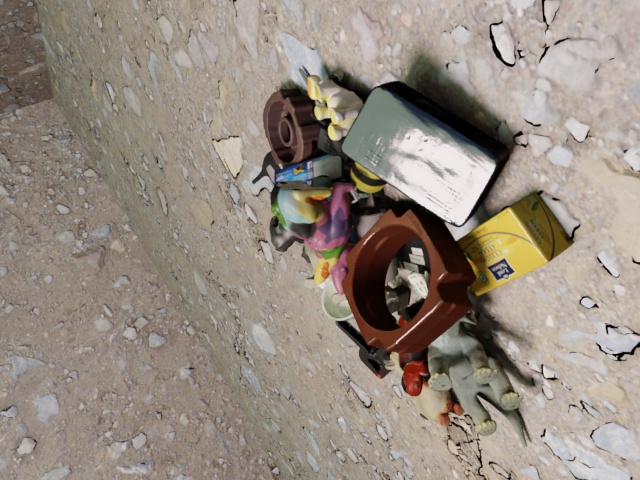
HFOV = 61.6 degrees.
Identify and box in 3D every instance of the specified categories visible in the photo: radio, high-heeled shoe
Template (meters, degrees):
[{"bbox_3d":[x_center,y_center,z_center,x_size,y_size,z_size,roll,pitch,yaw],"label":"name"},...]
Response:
[{"bbox_3d":[0.158,-0.135,0.817,0.230,0.073,0.131,35,125,13],"label":"radio"},{"bbox_3d":[-0.061,-0.106,1.317,0.145,0.086,0.248,-32,107,31],"label":"high-heeled shoe"}]

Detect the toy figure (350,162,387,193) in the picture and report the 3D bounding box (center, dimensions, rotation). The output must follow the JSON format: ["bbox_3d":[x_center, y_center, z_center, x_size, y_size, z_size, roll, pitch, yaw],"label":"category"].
[{"bbox_3d":[0.106,-0.158,0.945,0.082,0.089,0.180,60,155,20],"label":"toy figure"}]

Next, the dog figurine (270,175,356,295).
[{"bbox_3d":[-0.002,-0.003,0.999,0.109,0.191,0.219,15,113,48],"label":"dog figurine"}]

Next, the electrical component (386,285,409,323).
[{"bbox_3d":[0.153,0.138,1.132,0.045,0.078,0.102,-121,25,-44],"label":"electrical component"}]

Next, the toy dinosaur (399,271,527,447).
[{"bbox_3d":[0.266,0.218,0.976,0.404,0.131,0.192,55,-162,-36],"label":"toy dinosaur"}]

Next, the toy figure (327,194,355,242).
[{"bbox_3d":[0.045,-0.061,1.163,0.058,0.064,0.154,-77,-28,-76],"label":"toy figure"}]

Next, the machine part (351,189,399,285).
[{"bbox_3d":[0.111,0.002,1.083,0.079,0.079,0.242,28,139,46],"label":"machine part"}]

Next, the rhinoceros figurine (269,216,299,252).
[{"bbox_3d":[-0.045,-0.048,1.247,0.073,0.112,0.190,40,118,-23],"label":"rhinoceros figurine"}]

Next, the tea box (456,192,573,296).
[{"bbox_3d":[0.283,0.010,0.826,0.098,0.068,0.169,57,150,10],"label":"tea box"}]

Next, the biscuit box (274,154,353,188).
[{"bbox_3d":[-0.009,-0.130,1.111,0.203,0.063,0.059,-10,79,44],"label":"biscuit box"}]

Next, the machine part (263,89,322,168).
[{"bbox_3d":[-0.061,-0.237,1.163,0.180,0.056,0.179,37,136,47],"label":"machine part"}]

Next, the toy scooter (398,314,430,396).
[{"bbox_3d":[0.194,0.215,1.063,0.135,0.075,0.184,95,179,-76],"label":"toy scooter"}]

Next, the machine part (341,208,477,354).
[{"bbox_3d":[0.139,0.066,0.875,0.201,0.087,0.202,-50,44,30],"label":"machine part"}]

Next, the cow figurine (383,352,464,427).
[{"bbox_3d":[0.220,0.303,1.176,0.127,0.085,0.194,-12,105,54],"label":"cow figurine"}]

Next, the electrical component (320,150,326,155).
[{"bbox_3d":[0.010,-0.155,1.172,0.063,0.021,0.094,0,111,58],"label":"electrical component"}]

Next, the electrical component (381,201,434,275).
[{"bbox_3d":[0.179,-0.002,0.997,0.115,0.058,0.134,19,130,54],"label":"electrical component"}]

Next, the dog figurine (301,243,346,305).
[{"bbox_3d":[0.043,0.049,1.246,0.172,0.191,0.121,30,108,-10],"label":"dog figurine"}]

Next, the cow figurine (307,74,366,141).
[{"bbox_3d":[0.038,-0.256,0.985,0.068,0.098,0.167,91,159,-48],"label":"cow figurine"}]

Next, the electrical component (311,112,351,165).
[{"bbox_3d":[0.031,-0.198,1.015,0.119,0.075,0.047,34,138,24],"label":"electrical component"}]
